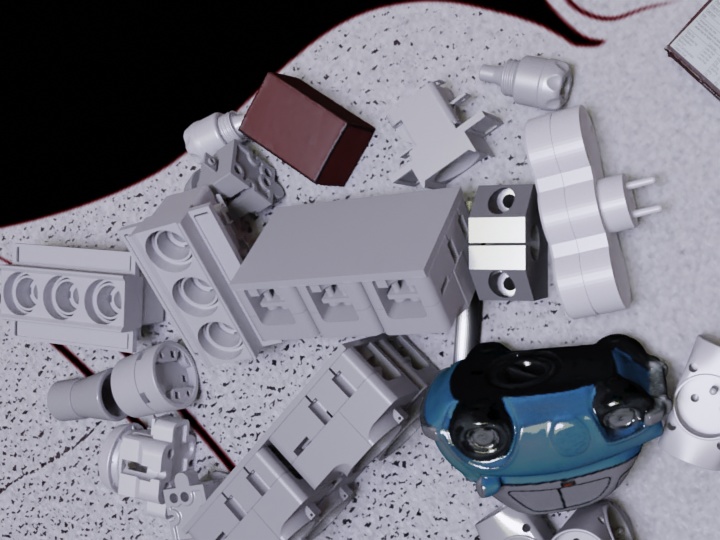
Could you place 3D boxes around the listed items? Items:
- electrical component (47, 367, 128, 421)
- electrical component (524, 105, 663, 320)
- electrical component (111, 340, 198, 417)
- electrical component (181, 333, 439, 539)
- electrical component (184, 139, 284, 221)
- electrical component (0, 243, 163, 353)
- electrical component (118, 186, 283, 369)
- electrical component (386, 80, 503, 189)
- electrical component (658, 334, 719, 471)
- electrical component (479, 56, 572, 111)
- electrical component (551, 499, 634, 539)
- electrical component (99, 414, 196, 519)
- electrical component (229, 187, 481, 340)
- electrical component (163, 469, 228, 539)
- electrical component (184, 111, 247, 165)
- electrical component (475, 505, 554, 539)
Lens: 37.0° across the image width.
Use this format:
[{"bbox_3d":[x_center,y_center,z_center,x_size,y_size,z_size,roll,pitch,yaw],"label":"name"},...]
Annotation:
[{"bbox_3d":[-0.226,0.106,0.893,0.065,0.044,0.044,-10,88,29],"label":"electrical component"},{"bbox_3d":[0.160,-0.042,0.708,0.074,0.052,0.138,-13,87,24],"label":"electrical component"},{"bbox_3d":[-0.165,0.089,0.858,0.047,0.055,0.055,-18,85,27],"label":"electrical component"},{"bbox_3d":[-0.028,0.134,0.770,0.060,0.105,0.186,45,109,15],"label":"electrical component"},{"bbox_3d":[-0.101,-0.063,0.823,0.055,0.066,0.048,-28,42,30],"label":"electrical component"},{"bbox_3d":[-0.225,0.021,0.876,0.121,0.063,0.078,4,94,24],"label":"electrical component"},{"bbox_3d":[-0.112,0.004,0.800,0.079,0.063,0.121,-13,119,24],"label":"electrical component"},{"bbox_3d":[0.055,-0.095,0.759,0.081,0.042,0.063,-35,75,21],"label":"electrical component"},{"bbox_3d":[0.241,0.091,0.683,0.079,0.044,0.077,21,100,21],"label":"electrical component"},{"bbox_3d":[0.112,-0.130,0.736,0.061,0.035,0.035,16,99,25],"label":"electrical component"},{"bbox_3d":[0.160,0.197,0.706,0.044,0.077,0.079,-28,82,22],"label":"electrical component"},{"bbox_3d":[-0.171,0.154,0.861,0.057,0.058,0.078,8,95,20],"label":"electrical component"},{"bbox_3d":[0.000,0.000,0.750,0.150,0.089,0.061,-4,128,29],"label":"electrical component"},{"bbox_3d":[-0.119,0.185,0.840,0.048,0.055,0.066,-13,87,24],"label":"electrical component"},{"bbox_3d":[-0.104,-0.107,0.832,0.061,0.035,0.035,-23,83,21],"label":"electrical component"},{"bbox_3d":[0.104,0.208,0.749,0.079,0.044,0.077,-36,78,21],"label":"electrical component"}]
